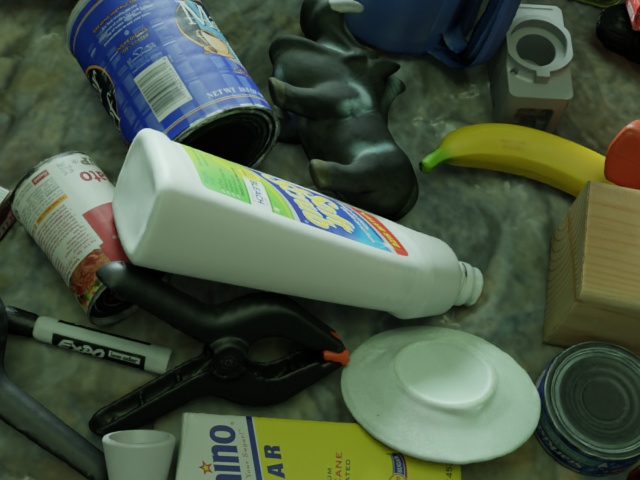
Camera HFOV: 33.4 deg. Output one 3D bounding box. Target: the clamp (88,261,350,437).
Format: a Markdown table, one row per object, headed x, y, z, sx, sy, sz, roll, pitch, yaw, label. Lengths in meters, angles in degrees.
| x | y | z | sx | sy | sz | roll | pitch | yaw | label |
| --- | --- | --- | --- | --- | --- | --- | --- | --- | --- |
| -0.067 | 0.062 | 0.680 | 0.171 | 0.120 | 0.039 | -8 | 31 | -15 | clamp |

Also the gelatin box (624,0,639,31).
| x | y | z | sx | sy | sz | roll | pitch | yaw | label |
| --- | --- | --- | --- | --- | --- | --- | --- | --- | --- |
| 0.284 | -0.187 | 0.832 | 0.089 | 0.030 | 0.073 | 6 | 42 | -2 | gelatin box |

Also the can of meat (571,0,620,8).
| x | y | z | sx | sy | sz | roll | pitch | yaw | label |
| --- | --- | --- | --- | --- | --- | --- | --- | --- | --- |
| 0.214 | -0.248 | 0.881 | 0.102 | 0.084 | 0.057 | 16 | 61 | 3 | can of meat |

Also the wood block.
| x | y | z | sx | sy | sz | roll | pitch | yaw | label |
| --- | --- | --- | --- | --- | --- | --- | --- | --- | --- |
| 0.269 | 0.036 | 0.732 | 0.206 | 0.090 | 0.090 | 12 | 62 | 0 | wood block |

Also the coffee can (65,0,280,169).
| x | y | z | sx | sy | sz | roll | pitch | yaw | label |
| --- | --- | --- | --- | --- | --- | --- | --- | --- | --- |
| -0.106 | -0.112 | 0.765 | 0.102 | 0.103 | 0.140 | -25 | 67 | -18 | coffee can |

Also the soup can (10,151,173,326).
| x | y | z | sx | sy | sz | roll | pitch | yaw | label |
| --- | --- | --- | --- | --- | --- | --- | --- | --- | --- |
| -0.154 | -0.002 | 0.720 | 0.068 | 0.068 | 0.102 | -33 | 69 | -21 | soup can |

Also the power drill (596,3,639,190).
| x | y | z | sx | sy | sz | roll | pitch | yaw | label |
| --- | --- | --- | --- | --- | --- | --- | --- | --- | --- |
| 0.277 | -0.102 | 0.804 | 0.184 | 0.057 | 0.187 | 24 | 48 | 14 | power drill |

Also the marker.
| x | y | z | sx | sy | sz | roll | pitch | yaw | label |
| --- | --- | --- | --- | --- | --- | --- | --- | --- | --- |
| -0.158 | 0.066 | 0.711 | 0.121 | 0.020 | 0.020 | 15 | 61 | 2 | marker |

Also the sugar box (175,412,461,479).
| x | y | z | sx | sy | sz | roll | pitch | yaw | label |
| --- | --- | --- | --- | --- | --- | --- | --- | --- | --- |
| -0.002 | 0.161 | 0.662 | 0.176 | 0.048 | 0.093 | 5 | 60 | -5 | sugar box |

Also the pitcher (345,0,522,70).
| x | y | z | sx | sy | sz | roll | pitch | yaw | label |
| --- | --- | --- | --- | --- | --- | --- | --- | --- | --- |
| 0.096 | -0.250 | 0.780 | 0.149 | 0.243 | 0.145 | 20 | 59 | -2 | pitcher |

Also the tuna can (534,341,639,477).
| x | y | z | sx | sy | sz | roll | pitch | yaw | label |
| --- | --- | --- | --- | --- | --- | --- | --- | --- | --- |
| 0.186 | 0.112 | 0.714 | 0.086 | 0.034 | 0.086 | 2 | 62 | -5 | tuna can |

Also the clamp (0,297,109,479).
| x | y | z | sx | sy | sz | roll | pitch | yaw | label |
| --- | --- | --- | --- | --- | --- | --- | --- | --- | --- |
| -0.223 | 0.087 | 0.662 | 0.164 | 0.036 | 0.210 | -10 | 80 | -15 | clamp |

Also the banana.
| x | y | z | sx | sy | sz | roll | pitch | yaw | label |
| --- | --- | --- | --- | --- | --- | --- | --- | --- | --- |
| 0.171 | -0.048 | 0.796 | 0.198 | 0.037 | 0.069 | 15 | 61 | -1 | banana |

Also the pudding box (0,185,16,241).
| x | y | z | sx | sy | sz | roll | pitch | yaw | label |
| --- | --- | --- | --- | --- | --- | --- | --- | --- | --- |
| -0.275 | -0.004 | 0.726 | 0.090 | 0.039 | 0.113 | 26 | 61 | 7 | pudding box |

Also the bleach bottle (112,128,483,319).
| x | y | z | sx | sy | sz | roll | pitch | yaw | label |
| --- | --- | --- | --- | --- | --- | --- | --- | --- | --- |
| -0.005 | 0.001 | 0.705 | 0.250 | 0.068 | 0.103 | 15 | 22 | -26 | bleach bottle |
